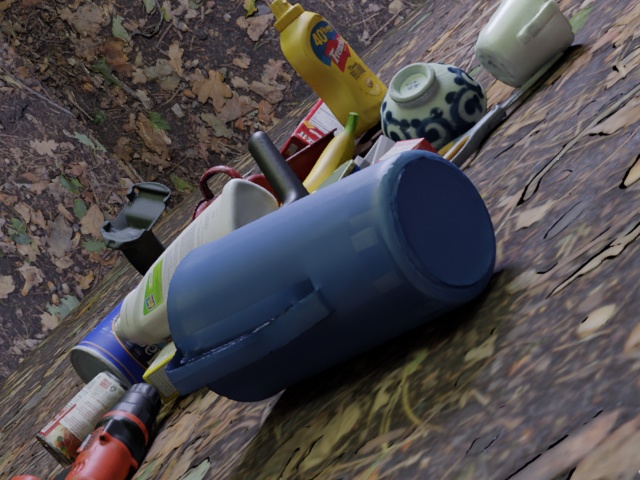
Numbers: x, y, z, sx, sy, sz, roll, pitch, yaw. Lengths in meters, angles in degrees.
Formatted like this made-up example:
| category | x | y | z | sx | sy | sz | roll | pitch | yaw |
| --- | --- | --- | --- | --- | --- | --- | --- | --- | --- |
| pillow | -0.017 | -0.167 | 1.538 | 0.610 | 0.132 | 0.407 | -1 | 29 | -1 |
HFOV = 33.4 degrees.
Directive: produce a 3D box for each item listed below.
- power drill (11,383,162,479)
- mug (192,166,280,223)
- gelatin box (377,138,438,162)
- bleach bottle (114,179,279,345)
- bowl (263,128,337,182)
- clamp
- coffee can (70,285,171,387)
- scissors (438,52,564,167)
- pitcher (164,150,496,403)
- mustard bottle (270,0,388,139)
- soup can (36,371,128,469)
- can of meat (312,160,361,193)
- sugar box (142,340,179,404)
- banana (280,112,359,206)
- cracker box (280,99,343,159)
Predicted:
| category | x | y | z | sx | sy | sz | roll | pitch | yaw |
| --- | --- | --- | --- | --- | --- | --- | --- | --- | --- |
| power drill | -0.246 | 0.231 | 1.057 | 0.188 | 0.057 | 0.184 | -38 | 11 | 25 |
| mug | -0.088 | -0.031 | 1.189 | 0.082 | 0.117 | 0.093 | -29 | 7 | 36 |
| gelatin box | 0.090 | -0.050 | 0.911 | 0.030 | 0.073 | 0.089 | -43 | 10 | -7 |
| bleach bottle | -0.144 | 0.039 | 1.146 | 0.251 | 0.068 | 0.102 | -36 | 42 | 39 |
| bowl | -0.032 | -0.074 | 1.330 | 0.162 | 0.055 | 0.162 | -33 | 5 | 3 |
| clamp | 0.006 | -0.018 | 1.045 | 0.036 | 0.164 | 0.210 | -58 | 23 | 33 |
| coffee can | -0.215 | 0.121 | 1.283 | 0.140 | 0.103 | 0.103 | -48 | 11 | -31 |
| scissors | 0.164 | -0.117 | 1.085 | 0.201 | 0.016 | 0.096 | -46 | 10 | -22 |
| pitcher | 0.000 | 0.033 | 0.762 | 0.243 | 0.144 | 0.149 | -28 | 53 | 46 |
| mustard bottle | 0.008 | -0.218 | 1.301 | 0.058 | 0.191 | 0.096 | -37 | 8 | 37 |
| soup can | -0.252 | 0.203 | 1.176 | 0.102 | 0.068 | 0.069 | -46 | 10 | -23 |
| can of meat | 0.029 | -0.014 | 0.965 | 0.058 | 0.084 | 0.102 | -35 | 12 | 30 |
| sugar box | -0.098 | 0.094 | 1.114 | 0.176 | 0.048 | 0.093 | -34 | 11 | 25 |
| banana | -0.003 | -0.066 | 1.175 | 0.037 | 0.069 | 0.197 | 9 | 40 | 19 |
| cracker box | -0.025 | -0.113 | 1.570 | 0.164 | 0.072 | 0.213 | -54 | 3 | 31 |
